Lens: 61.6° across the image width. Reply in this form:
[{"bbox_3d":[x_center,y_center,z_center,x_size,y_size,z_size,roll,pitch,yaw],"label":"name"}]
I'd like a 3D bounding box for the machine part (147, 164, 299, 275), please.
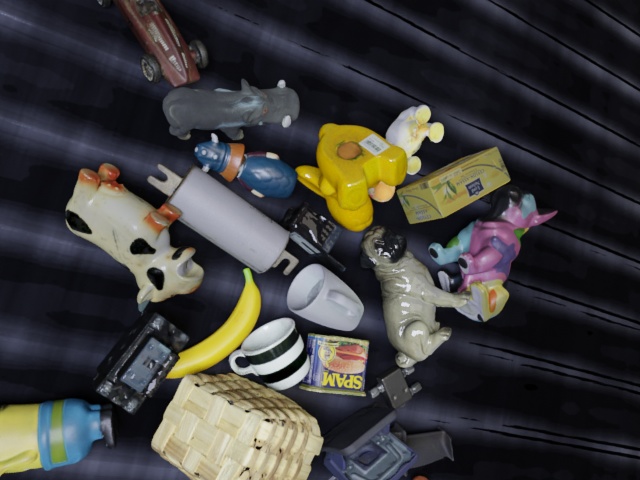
[{"bbox_3d":[-0.130,-0.028,0.761,0.243,0.079,0.079,35,72,-18],"label":"machine part"}]

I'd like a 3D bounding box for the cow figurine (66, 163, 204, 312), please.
[{"bbox_3d":[-0.238,0.005,0.694,0.195,0.085,0.127,35,112,-6],"label":"cow figurine"}]

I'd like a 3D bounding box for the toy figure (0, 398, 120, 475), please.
[{"bbox_3d":[-0.338,0.230,0.639,0.180,0.082,0.089,-9,70,-19],"label":"toy figure"}]

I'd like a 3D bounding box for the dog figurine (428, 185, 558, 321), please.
[{"bbox_3d":[0.313,0.015,0.933,0.219,0.109,0.191,-31,112,-18],"label":"dog figurine"}]

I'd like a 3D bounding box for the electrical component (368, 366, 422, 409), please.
[{"bbox_3d":[0.124,0.247,0.890,0.094,0.021,0.063,-24,97,-26],"label":"electrical component"}]

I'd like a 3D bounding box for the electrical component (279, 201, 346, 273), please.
[{"bbox_3d":[-0.002,-0.002,0.822,0.119,0.075,0.048,36,71,-14],"label":"electrical component"}]

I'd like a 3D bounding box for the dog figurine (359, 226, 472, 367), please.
[{"bbox_3d":[0.119,0.090,0.872,0.190,0.121,0.172,35,68,-4],"label":"dog figurine"}]

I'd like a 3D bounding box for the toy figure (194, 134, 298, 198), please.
[{"bbox_3d":[-0.110,-0.105,0.790,0.154,0.058,0.064,20,71,-18],"label":"toy figure"}]

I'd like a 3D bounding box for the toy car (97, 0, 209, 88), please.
[{"bbox_3d":[-0.228,-0.295,0.728,0.089,0.053,0.202,-27,78,-30],"label":"toy car"}]

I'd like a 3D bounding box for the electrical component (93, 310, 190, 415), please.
[{"bbox_3d":[-0.224,0.148,0.670,0.058,0.134,0.115,39,68,-19],"label":"electrical component"}]

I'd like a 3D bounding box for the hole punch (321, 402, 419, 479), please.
[{"bbox_3d":[0.069,0.313,0.804,0.142,0.116,0.092,-31,93,-28],"label":"hole punch"}]

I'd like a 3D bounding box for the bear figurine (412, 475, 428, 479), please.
[{"bbox_3d":[0.123,0.463,0.815,0.196,0.132,0.120,-20,98,-20],"label":"bear figurine"}]

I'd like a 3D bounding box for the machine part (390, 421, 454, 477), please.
[{"bbox_3d":[0.159,0.343,0.890,0.139,0.039,0.084,4,79,-24],"label":"machine part"}]

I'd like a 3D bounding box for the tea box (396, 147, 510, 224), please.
[{"bbox_3d":[0.231,-0.094,0.930,0.170,0.098,0.068,-28,97,-24],"label":"tea box"}]

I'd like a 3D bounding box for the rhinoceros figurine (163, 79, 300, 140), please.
[{"bbox_3d":[-0.125,-0.189,0.760,0.190,0.112,0.073,-5,86,-18],"label":"rhinoceros figurine"}]

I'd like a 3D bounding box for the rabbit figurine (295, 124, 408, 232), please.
[{"bbox_3d":[0.036,-0.082,0.817,0.163,0.173,0.122,33,64,27],"label":"rabbit figurine"}]

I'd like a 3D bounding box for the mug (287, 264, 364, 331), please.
[{"bbox_3d":[0.022,0.094,0.813,0.107,0.110,0.081,35,67,-33],"label":"mug"}]

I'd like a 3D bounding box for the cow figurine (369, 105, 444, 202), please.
[{"bbox_3d":[0.123,-0.143,0.895,0.068,0.098,0.167,36,90,-25],"label":"cow figurine"}]
